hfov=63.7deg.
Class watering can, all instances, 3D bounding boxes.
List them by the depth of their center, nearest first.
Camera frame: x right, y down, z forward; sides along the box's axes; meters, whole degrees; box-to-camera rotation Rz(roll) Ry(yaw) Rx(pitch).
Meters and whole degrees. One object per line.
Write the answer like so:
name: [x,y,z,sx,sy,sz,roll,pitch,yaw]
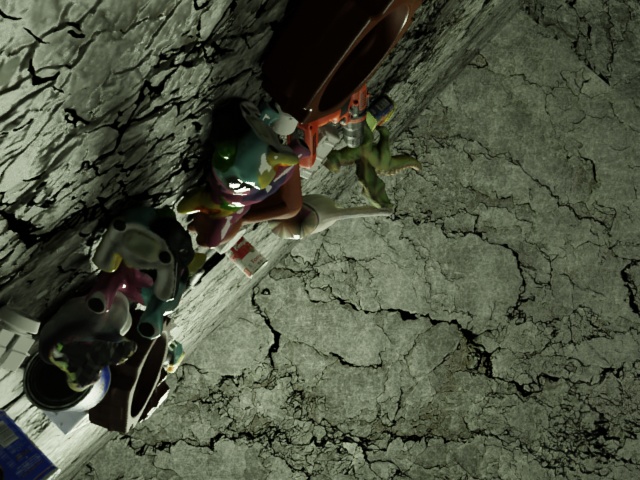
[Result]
watering can: [0.004,-0.070,1.389,0.347,0.103,0.226,1,-168,27]

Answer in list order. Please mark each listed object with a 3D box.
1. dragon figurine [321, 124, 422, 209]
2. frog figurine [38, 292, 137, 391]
dragon figurine: [0.154,-0.189,1.413,0.120,0.408,0.248,-30,-131,47]
frog figurine: [-0.332,0.119,0.749,0.136,0.122,0.162,-56,-150,16]
